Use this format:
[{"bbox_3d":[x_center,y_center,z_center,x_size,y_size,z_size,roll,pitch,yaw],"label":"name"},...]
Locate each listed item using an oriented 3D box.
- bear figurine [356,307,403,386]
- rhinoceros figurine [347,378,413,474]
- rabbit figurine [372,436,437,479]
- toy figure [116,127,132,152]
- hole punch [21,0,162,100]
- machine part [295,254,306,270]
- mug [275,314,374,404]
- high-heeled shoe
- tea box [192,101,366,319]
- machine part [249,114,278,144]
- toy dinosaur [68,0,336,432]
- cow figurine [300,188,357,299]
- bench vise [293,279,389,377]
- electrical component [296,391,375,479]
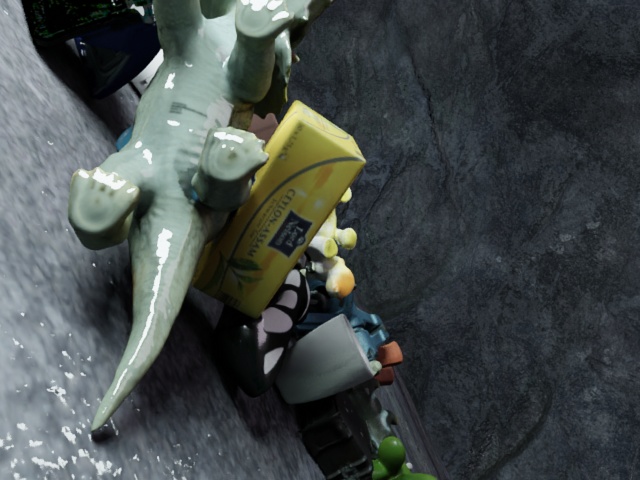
[{"bbox_3d":[0.064,0.183,1.044,0.120,0.132,0.196,98,-18,-45],"label":"bear figurine"},{"bbox_3d":[0.099,0.325,0.921,0.190,0.073,0.112,64,4,12],"label":"rhinoceros figurine"},{"bbox_3d":[0.111,0.372,0.779,0.159,0.121,0.170,55,-12,-13],"label":"rabbit figurine"},{"bbox_3d":[-0.135,-0.046,0.526,0.058,0.064,0.154,32,-20,41],"label":"toy figure"},{"bbox_3d":[-0.194,-0.206,0.491,0.092,0.116,0.142,71,-4,-64],"label":"hole punch"},{"bbox_3d":[-0.048,-0.027,0.839,0.079,0.079,0.243,58,34,-47],"label":"machine part"},{"bbox_3d":[-0.002,0.143,0.641,0.080,0.107,0.109,64,0,-11],"label":"mug"},{"bbox_3d":[-0.042,0.105,0.584,0.248,0.086,0.145,40,23,-62],"label":"high-heeled shoe"},{"bbox_3d":[-0.039,-0.029,0.473,0.068,0.169,0.098,32,16,-15],"label":"tea box"},{"bbox_3d":[-0.093,-0.076,0.670,0.201,0.087,0.201,68,-15,-6],"label":"machine part"},{"bbox_3d":[-0.095,-0.075,0.412,0.192,0.131,0.404,117,-8,-74],"label":"toy dinosaur"},{"bbox_3d":[-0.003,-0.001,0.756,0.068,0.098,0.167,-12,97,-44],"label":"cow figurine"},{"bbox_3d":[0.010,0.125,0.863,0.240,0.129,0.223,16,54,-55],"label":"bench vise"},{"bbox_3d":[0.017,0.230,0.680,0.134,0.058,0.114,-102,167,-69],"label":"electrical component"}]
